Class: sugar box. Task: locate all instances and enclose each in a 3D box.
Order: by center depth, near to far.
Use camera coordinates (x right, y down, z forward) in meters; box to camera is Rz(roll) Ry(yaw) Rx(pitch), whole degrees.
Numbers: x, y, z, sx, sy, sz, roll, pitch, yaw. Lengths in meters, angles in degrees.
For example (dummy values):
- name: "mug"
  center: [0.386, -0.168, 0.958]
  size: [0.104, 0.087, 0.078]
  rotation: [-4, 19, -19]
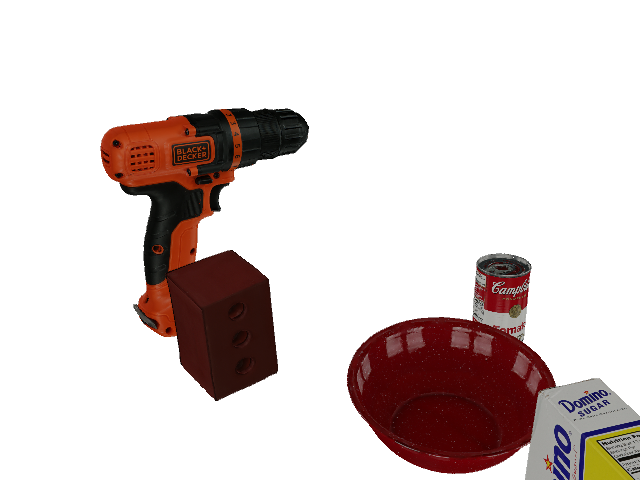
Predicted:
- name: "sugar box"
  center: [0.160, 0.152, 0.507]
  size: [0.048, 0.093, 0.176]
  rotation: [-9, 28, -22]

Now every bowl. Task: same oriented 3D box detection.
- name: "bowl"
  center: [0.100, 0.130, 0.837]
  size: [0.162, 0.055, 0.162]
  rotation: [1, 35, -1]

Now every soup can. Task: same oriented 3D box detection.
- name: "soup can"
  center: [0.228, 0.076, 1.350]
  size: [0.068, 0.102, 0.068]
  rotation: [1, 22, 0]

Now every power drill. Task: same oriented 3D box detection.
- name: "power drill"
  center: [-0.094, -0.020, 0.919]
  size: [0.184, 0.188, 0.057]
  rotation: [-10, 21, -26]

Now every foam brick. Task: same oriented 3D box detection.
- name: "foam brick"
  center: [-0.065, 0.056, 0.718]
  size: [0.052, 0.078, 0.051]
  rotation: [-22, 34, -26]
